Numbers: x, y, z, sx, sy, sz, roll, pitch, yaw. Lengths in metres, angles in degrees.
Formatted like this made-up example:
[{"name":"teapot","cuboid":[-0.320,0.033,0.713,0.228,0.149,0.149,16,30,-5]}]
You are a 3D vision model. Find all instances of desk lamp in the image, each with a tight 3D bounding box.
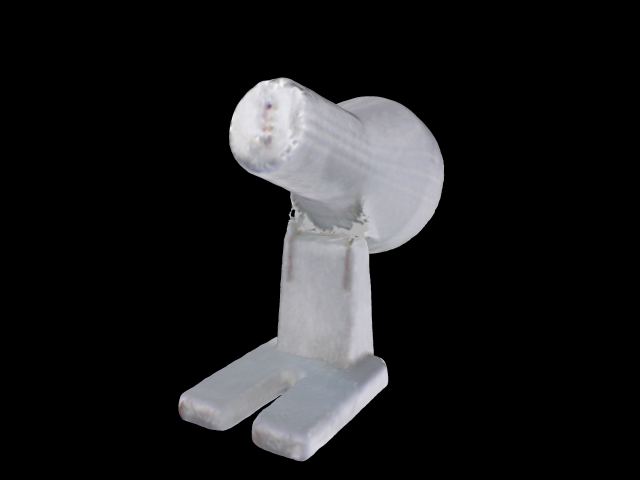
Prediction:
[{"name":"desk lamp","cuboid":[0.004,0.001,0.400,0.117,0.213,0.204,6,13,27]}]
